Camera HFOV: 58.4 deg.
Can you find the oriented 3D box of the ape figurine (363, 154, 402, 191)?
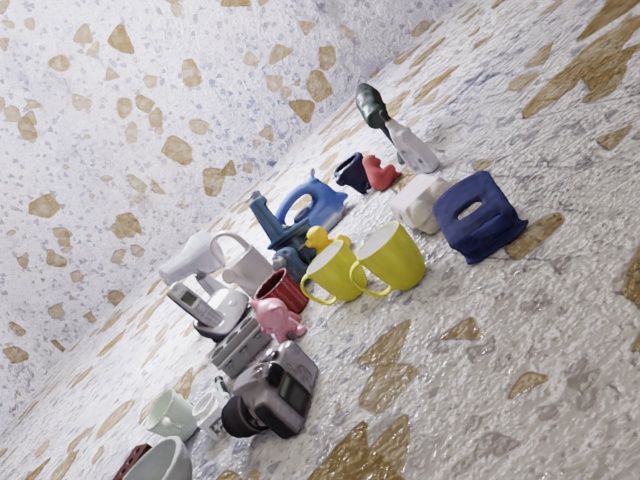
[{"bbox_3d":[0.141,-0.171,1.399,0.076,0.092,0.077,-44,16,-2],"label":"ape figurine"}]

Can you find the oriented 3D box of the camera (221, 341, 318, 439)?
[{"bbox_3d":[-0.090,0.237,0.887,0.136,0.101,0.143,-34,18,28],"label":"camera"}]

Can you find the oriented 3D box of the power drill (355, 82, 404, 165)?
[{"bbox_3d":[0.166,-0.300,1.458,0.075,0.209,0.229,-38,17,16],"label":"power drill"}]

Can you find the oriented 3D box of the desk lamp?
[{"bbox_3d":[-0.326,0.109,1.585,0.117,0.214,0.203,-20,28,54],"label":"desk lamp"}]

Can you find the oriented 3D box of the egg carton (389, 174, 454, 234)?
[{"bbox_3d":[0.190,-0.067,1.052,0.107,0.069,0.150,-44,16,-2],"label":"egg carton"}]

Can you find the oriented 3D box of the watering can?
[{"bbox_3d":[-0.195,0.057,1.437,0.101,0.194,0.172,-42,16,2],"label":"watering can"}]

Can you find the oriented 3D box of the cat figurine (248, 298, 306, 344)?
[{"bbox_3d":[-0.088,0.145,1.090,0.067,0.118,0.127,-44,16,-4],"label":"cat figurine"}]

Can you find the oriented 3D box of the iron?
[{"bbox_3d":[-0.054,-0.060,1.493,0.258,0.141,0.118,-45,16,-7],"label":"iron"}]

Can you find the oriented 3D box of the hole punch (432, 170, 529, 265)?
[{"bbox_3d":[0.229,-0.035,0.836,0.108,0.091,0.101,-37,17,20],"label":"hole punch"}]

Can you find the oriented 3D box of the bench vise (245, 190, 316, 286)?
[{"bbox_3d":[-0.083,-0.016,1.306,0.121,0.220,0.207,-41,16,7],"label":"bench vise"}]

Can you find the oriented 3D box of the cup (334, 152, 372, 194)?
[{"bbox_3d":[0.092,-0.159,1.481,0.091,0.095,0.118,-25,24,47],"label":"cup"}]

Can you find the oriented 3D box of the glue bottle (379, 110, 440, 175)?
[{"bbox_3d":[0.188,-0.218,1.257,0.037,0.173,0.078,-48,17,-18],"label":"glue bottle"}]

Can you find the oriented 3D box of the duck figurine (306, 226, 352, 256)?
[{"bbox_3d":[0.012,0.005,1.270,0.104,0.086,0.077,-27,23,45],"label":"duck figurine"}]

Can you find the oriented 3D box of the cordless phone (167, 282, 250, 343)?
[{"bbox_3d":[-0.275,0.149,1.409,0.094,0.185,0.148,-30,21,39],"label":"cordless phone"}]

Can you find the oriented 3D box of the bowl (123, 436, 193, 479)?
[{"bbox_3d":[-0.258,0.404,0.913,0.167,0.075,0.167,-39,16,14],"label":"bowl"}]
